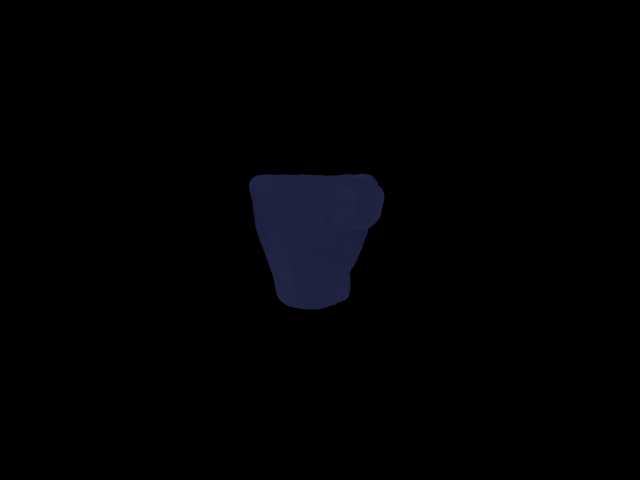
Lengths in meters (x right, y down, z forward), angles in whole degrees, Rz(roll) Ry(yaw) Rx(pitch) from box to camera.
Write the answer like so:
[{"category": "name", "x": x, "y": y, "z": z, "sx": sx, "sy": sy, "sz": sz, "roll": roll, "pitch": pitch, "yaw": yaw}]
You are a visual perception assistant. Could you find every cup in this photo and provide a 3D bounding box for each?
[{"category": "cup", "x": 0.004, "y": 0.001, "z": 0.400, "sx": 0.092, "sy": 0.095, "sz": 0.117, "roll": -5, "pitch": 8, "yaw": -35}]
